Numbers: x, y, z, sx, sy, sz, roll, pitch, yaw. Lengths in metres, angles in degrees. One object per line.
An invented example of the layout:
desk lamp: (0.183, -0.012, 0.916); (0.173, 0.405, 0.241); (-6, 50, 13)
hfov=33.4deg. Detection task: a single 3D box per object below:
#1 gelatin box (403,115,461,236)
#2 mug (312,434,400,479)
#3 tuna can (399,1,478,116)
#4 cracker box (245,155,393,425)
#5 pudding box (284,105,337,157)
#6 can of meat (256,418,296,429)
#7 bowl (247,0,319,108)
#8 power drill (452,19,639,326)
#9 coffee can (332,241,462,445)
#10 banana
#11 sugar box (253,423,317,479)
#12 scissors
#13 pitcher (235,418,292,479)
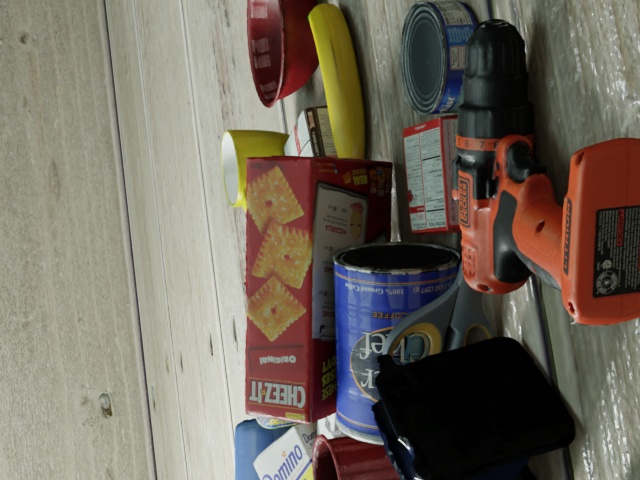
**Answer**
gelatin box: (0.095, -0.049, 0.835); (0.073, 0.030, 0.089); (174, 91, -72)
mug: (0.041, 0.222, 1.005); (0.117, 0.081, 0.093); (-178, 83, -73)
tuna can: (0.092, -0.138, 0.810); (0.086, 0.033, 0.086); (175, 90, -73)
cracker box: (0.000, 0.035, 0.923); (0.164, 0.072, 0.214); (-7, -81, -63)
pudding box: (-0.005, -0.081, 1.143); (0.114, 0.039, 0.090); (123, 138, -68)
can of meat: (-0.020, 0.165, 1.161); (0.084, 0.102, 0.057); (112, 148, -61)
bowl: (-0.037, -0.227, 1.174); (0.162, 0.055, 0.162); (175, 90, -74)
power drill: (0.137, -0.038, 0.652); (0.188, 0.057, 0.184); (-137, 40, -70)
coffee can: (0.062, 0.080, 0.854); (0.103, 0.102, 0.140); (-147, 54, -69)
banana: (0.019, -0.160, 1.048); (0.069, 0.037, 0.198); (82, 177, -68)
sugar box: (0.001, 0.286, 1.113); (0.093, 0.048, 0.176); (-47, 65, 39)
scissors: (0.092, 0.030, 0.773); (0.016, 0.096, 0.202); (-106, 13, -69)
pitcher: (-0.032, 0.326, 1.225); (0.145, 0.149, 0.243); (29, -124, -77)
